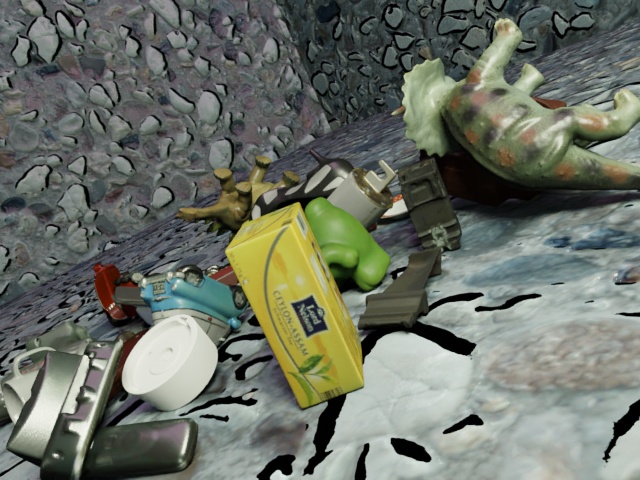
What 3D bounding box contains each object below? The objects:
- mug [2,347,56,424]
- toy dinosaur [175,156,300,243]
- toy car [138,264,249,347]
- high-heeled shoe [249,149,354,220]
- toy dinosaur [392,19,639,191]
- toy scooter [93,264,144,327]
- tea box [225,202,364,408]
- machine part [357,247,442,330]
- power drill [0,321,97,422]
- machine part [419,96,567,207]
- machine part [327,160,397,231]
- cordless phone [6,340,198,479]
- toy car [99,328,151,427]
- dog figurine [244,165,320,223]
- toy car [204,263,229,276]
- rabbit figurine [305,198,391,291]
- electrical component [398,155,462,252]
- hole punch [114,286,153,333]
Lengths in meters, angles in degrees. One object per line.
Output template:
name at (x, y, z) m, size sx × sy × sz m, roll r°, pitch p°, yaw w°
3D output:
mug at (-0.372, 0.200, 0.746) m, size 0.081 × 0.109 × 0.107 m, roll -19°, pitch 1°, yaw 42°
toy dinosaur at (-0.137, -0.081, 1.194) m, size 0.471 × 0.105 × 0.198 m, roll -20°, pitch -35°, yaw -52°
toy car at (-0.173, 0.103, 0.738) m, size 0.109 × 0.161 × 0.103 m, roll -12°, pitch 62°, yaw 22°
high-heeled shoe at (-0.032, -0.053, 0.971) m, size 0.086 × 0.145 × 0.248 m, roll 13°, pitch -59°, yaw -49°
toy dinosaur at (0.243, -0.134, 0.669) m, size 0.192 × 0.131 × 0.405 m, roll -44°, pitch 51°, yaw 7°
toy scooter at (-0.380, 0.100, 1.047) m, size 0.184 × 0.135 × 0.075 m, roll -12°, pitch 17°, yaw 37°
tea box at (-0.019, 0.059, 0.517) m, size 0.068 × 0.169 × 0.098 m, roll -21°, pitch 13°, yaw 8°
machine part at (0.098, 0.057, 0.606) m, size 0.084 × 0.039 × 0.139 m, roll -19°, pitch 16°, yaw 42°
power drill at (-0.473, 0.216, 0.895) m, size 0.232 × 0.086 × 0.207 m, roll -26°, pitch 10°, yaw -11°
machine part at (0.270, -0.147, 0.830) m, size 0.201 × 0.087 × 0.201 m, roll -35°, pitch 36°, yaw -26°
machine part at (0.029, -0.024, 0.800) m, size 0.243 × 0.079 × 0.079 m, roll -46°, pitch 1°, yaw 33°
cordless phone at (-0.201, 0.170, 0.548) m, size 0.184 × 0.088 × 0.147 m, roll -10°, pitch 47°, yaw 18°
toy car at (-0.283, 0.188, 0.729) m, size 0.089 × 0.053 × 0.202 m, roll -3°, pitch 24°, yaw 29°
dog figurine at (-0.048, -0.054, 1.097) m, size 0.219 × 0.108 × 0.191 m, roll -34°, pitch -1°, yaw -19°
toy car at (-0.140, 0.050, 0.993) m, size 0.202 × 0.056 × 0.073 m, roll -26°, pitch 7°, yaw -9°
rabbit figurine at (-0.013, 0.038, 0.681) m, size 0.121 × 0.159 × 0.170 m, roll 7°, pitch 48°, yaw 48°
electrical component at (0.153, -0.052, 0.751) m, size 0.058 × 0.114 × 0.134 m, roll -18°, pitch 17°, yaw 15°
hole punch at (-0.295, 0.132, 0.926) m, size 0.116 × 0.092 × 0.142 m, roll 3°, pitch 2°, yaw -19°
